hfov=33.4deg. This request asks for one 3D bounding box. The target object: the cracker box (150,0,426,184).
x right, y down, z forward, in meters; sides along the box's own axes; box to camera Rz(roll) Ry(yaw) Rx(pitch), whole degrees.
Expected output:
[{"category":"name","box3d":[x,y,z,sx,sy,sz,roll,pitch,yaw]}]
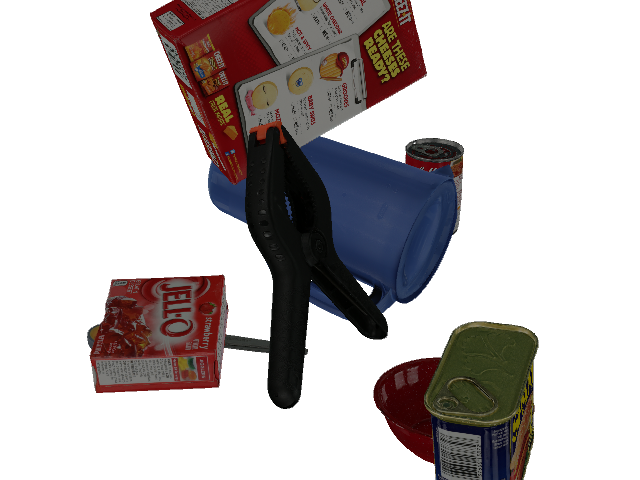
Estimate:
[{"category":"cracker box","box3d":[-0.024,-0.173,0.944,0.213,0.164,0.072,-31,44,-12]}]

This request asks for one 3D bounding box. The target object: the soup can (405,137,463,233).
[{"category":"soup can","box3d":[0.132,-0.061,1.256,0.068,0.102,0.068,0,27,0]}]

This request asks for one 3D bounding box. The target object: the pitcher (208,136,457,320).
[{"category":"pitcher","box3d":[0.004,-0.031,1.083,0.243,0.145,0.149,23,27,23]}]

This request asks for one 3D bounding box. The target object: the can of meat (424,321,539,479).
[{"category":"can of meat","box3d":[0.105,0.115,0.683,0.057,0.084,0.102,5,31,20]}]

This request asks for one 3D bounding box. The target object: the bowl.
[{"category":"bowl","box3d":[0.133,0.181,1.084,0.162,0.055,0.162,2,24,-1]}]

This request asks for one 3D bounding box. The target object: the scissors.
[{"category":"scissors","box3d":[-0.118,0.081,1.011,0.201,0.016,0.096,-1,32,-9]}]

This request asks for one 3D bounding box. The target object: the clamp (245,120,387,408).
[{"category":"clamp","box3d":[-0.009,0.010,0.837,0.036,0.210,0.164,-12,2,32]}]

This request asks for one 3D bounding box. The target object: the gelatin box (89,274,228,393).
[{"category":"gelatin box","box3d":[-0.095,0.054,0.648,0.073,0.030,0.089,-2,29,1]}]
